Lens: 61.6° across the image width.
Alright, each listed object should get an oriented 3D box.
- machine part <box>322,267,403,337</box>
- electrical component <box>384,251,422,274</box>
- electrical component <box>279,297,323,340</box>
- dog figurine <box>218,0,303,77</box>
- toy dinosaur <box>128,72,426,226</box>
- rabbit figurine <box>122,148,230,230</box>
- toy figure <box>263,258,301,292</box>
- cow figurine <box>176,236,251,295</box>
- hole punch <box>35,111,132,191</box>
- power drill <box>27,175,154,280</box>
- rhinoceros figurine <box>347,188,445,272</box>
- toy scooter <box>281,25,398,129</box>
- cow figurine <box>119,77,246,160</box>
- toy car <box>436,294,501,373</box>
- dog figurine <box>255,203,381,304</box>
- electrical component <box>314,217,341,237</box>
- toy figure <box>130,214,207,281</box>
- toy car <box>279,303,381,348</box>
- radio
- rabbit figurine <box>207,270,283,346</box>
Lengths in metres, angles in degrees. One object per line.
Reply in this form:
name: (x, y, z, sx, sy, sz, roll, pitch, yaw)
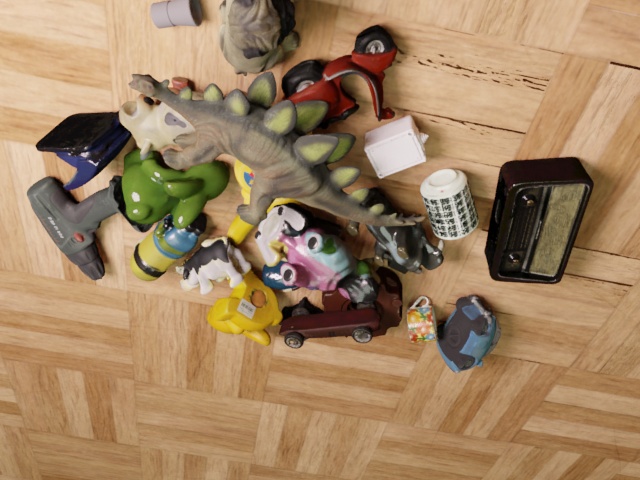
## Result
machine part: (0.086, 0.129, 1.096, 0.179, 0.056, 0.179, 3, 131, 4)
electrical component: (0.163, 0.032, 1.030, 0.094, 0.021, 0.063, 26, 127, -15)
electrical component: (-0.023, 0.181, 1.156, 0.075, 0.048, 0.119, -29, 120, 27)
dog figurine: (-0.092, -0.262, 0.703, 0.121, 0.191, 0.172, 12, 131, -4)
toy dinosaur: (-0.053, -0.113, 0.790, 0.471, 0.105, 0.198, 31, 127, -27)
rabbit figurine: (-0.237, -0.094, 0.898, 0.170, 0.159, 0.121, -14, 118, -2)
toy figure: (-0.035, 0.066, 1.053, 0.155, 0.058, 0.064, -1, 122, 6)
cow figurine: (-0.221, 0.049, 1.036, 0.167, 0.068, 0.098, -15, 115, 32)
hole punch: (-0.369, -0.144, 0.869, 0.116, 0.142, 0.092, 1, 129, 23)
power drill: (-0.413, -0.030, 1.005, 0.207, 0.086, 0.231, -12, 125, 24)
rhinoceros figurine: (0.137, -0.009, 0.949, 0.190, 0.112, 0.073, 40, 140, -11)
toy scooter: (0.041, -0.219, 0.801, 0.184, 0.075, 0.135, -22, 124, 16)
cow figurine: (-0.218, -0.184, 0.851, 0.195, 0.085, 0.127, 9, 125, -5)
toy car: (0.316, 0.190, 1.105, 0.103, 0.109, 0.161, 5, 122, -28)
dog figurine: (0.013, 0.033, 0.946, 0.219, 0.192, 0.108, 22, 109, -47)
electrical component: (-0.001, -0.003, 1.004, 0.102, 0.045, 0.078, 12, 109, -7)
toy figure: (-0.291, 0.009, 1.011, 0.180, 0.089, 0.082, -31, 113, 30)
toy car: (0.020, 0.167, 1.043, 0.202, 0.089, 0.053, -10, 124, 16)
radio: (0.367, -0.028, 0.927, 0.131, 0.073, 0.229, 1, 129, 5)
rabbit figurine: (-0.161, 0.148, 1.118, 0.162, 0.122, 0.173, 31, 140, -29)
